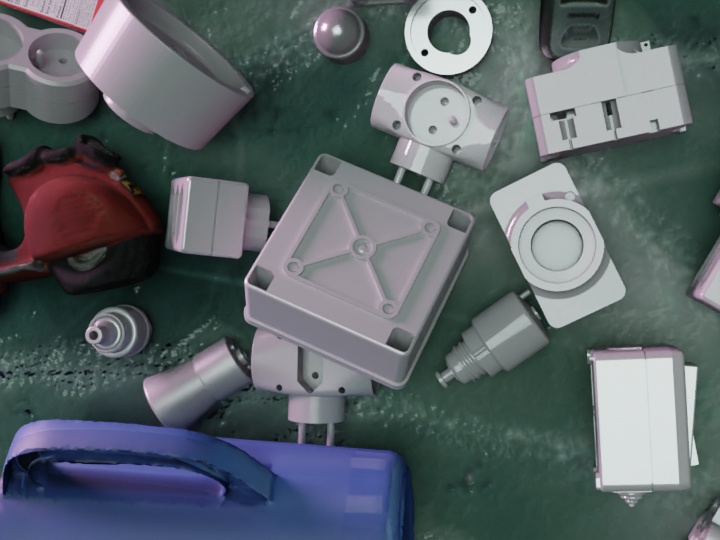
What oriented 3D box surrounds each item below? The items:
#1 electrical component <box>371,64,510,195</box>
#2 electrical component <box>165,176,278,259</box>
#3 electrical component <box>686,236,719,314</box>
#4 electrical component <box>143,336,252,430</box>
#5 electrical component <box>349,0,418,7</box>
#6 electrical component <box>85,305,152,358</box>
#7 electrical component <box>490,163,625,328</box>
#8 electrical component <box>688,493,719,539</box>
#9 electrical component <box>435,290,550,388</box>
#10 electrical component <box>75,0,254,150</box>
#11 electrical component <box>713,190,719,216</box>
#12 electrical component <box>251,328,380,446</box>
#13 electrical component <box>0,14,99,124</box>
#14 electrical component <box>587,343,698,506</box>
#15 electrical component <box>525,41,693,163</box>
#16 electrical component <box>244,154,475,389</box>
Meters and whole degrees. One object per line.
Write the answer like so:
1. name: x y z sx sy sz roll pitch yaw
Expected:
1. electrical component: 0.043 -0.079 0.676 0.077 0.044 0.079 23 94 9
2. electrical component: -0.081 -0.032 0.693 0.077 0.066 0.047 6 91 -19
3. electrical component: 0.240 0.014 0.630 0.077 0.066 0.047 30 95 9
4. electrical component: -0.103 0.073 0.706 0.065 0.044 0.044 -33 85 4
5. electrical component: 0.010 -0.210 0.661 0.047 0.083 0.075 -1 90 10
6. electrical component: -0.162 0.041 0.705 0.035 0.061 0.035 0 90 11
7. electrical component: 0.120 -0.015 0.657 0.050 0.056 0.089 -26 86 9
8. electrical component: 0.221 0.182 0.639 0.057 0.058 0.078 30 95 12
9. electrical component: 0.082 0.047 0.672 0.078 0.040 0.040 -36 84 9
10. electrical component: -0.128 -0.121 0.678 0.108 0.108 0.060 43 103 7
11. electrical component: 0.246 -0.048 0.613 0.061 0.096 0.061 29 95 9
12. electrical component: -0.027 0.076 0.690 0.077 0.043 0.079 1 90 10
13. electrical component: -0.245 -0.128 0.719 0.138 0.073 0.052 12 54 -8
14. electrical component: 0.170 0.094 0.645 0.061 0.062 0.096 -3 90 10
15. electrical component: 0.149 -0.104 0.653 0.089 0.050 0.055 -12 88 10
16. electrical component: 0.000 0.000 0.656 0.109 0.056 0.108 24 62 9
